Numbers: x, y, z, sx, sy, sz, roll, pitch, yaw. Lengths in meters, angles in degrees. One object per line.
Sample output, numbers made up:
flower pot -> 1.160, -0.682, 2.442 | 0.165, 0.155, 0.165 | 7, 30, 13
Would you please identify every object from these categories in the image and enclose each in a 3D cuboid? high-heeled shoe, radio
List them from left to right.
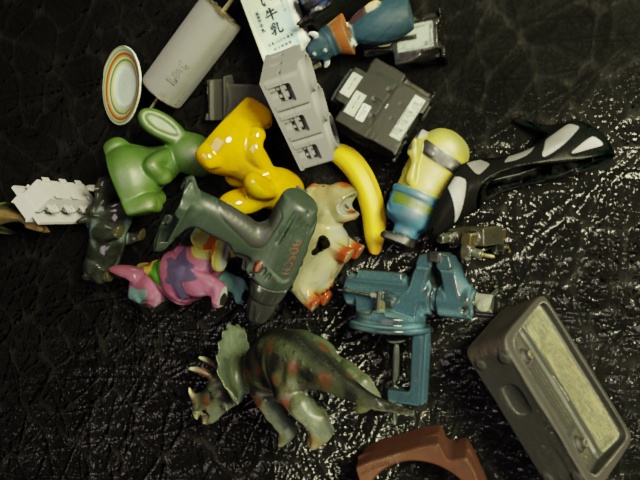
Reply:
high-heeled shoe -> 0.271, -0.071, 0.730 | 0.145, 0.086, 0.248 | 37, 84, 30
radio -> 0.307, 0.205, 0.725 | 0.229, 0.131, 0.073 | 59, 141, 6

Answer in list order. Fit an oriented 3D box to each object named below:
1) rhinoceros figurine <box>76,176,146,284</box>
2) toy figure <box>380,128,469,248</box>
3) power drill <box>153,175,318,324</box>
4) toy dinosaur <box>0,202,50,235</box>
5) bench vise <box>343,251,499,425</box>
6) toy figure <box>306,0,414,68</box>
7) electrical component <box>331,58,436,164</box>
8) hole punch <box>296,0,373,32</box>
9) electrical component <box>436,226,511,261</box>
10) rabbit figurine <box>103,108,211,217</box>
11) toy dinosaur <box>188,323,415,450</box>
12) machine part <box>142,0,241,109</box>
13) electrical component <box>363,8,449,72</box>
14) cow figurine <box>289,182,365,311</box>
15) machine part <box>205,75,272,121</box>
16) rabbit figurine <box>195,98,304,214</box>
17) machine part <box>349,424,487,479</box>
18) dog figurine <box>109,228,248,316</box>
rhinoceros figurine -> -0.371, -0.016, 0.942 | 0.112, 0.073, 0.190 | 14, 99, 25
toy figure -> 0.151, -0.074, 0.782 | 0.089, 0.082, 0.180 | 19, 93, -2
power drill -> -0.121, 0.013, 0.750 | 0.207, 0.086, 0.232 | 25, 118, -16
toy dinosaur -> -0.697, -0.035, 0.957 | 0.472, 0.198, 0.105 | 4, 86, 5
bench vise -> 0.136, 0.135, 0.772 | 0.224, 0.129, 0.240 | 3, 90, 18
toy figure -> 0.054, -0.292, 0.757 | 0.155, 0.058, 0.064 | -12, 108, 17
electrical component -> 0.085, -0.194, 0.790 | 0.134, 0.058, 0.115 | 34, 86, 10
hole punch -> 0.028, -0.360, 0.782 | 0.142, 0.115, 0.092 | -27, 79, 15
electrical component -> 0.224, 0.003, 0.762 | 0.078, 0.102, 0.045 | -3, 93, 42
rabbit figurine -> -0.253, -0.133, 0.886 | 0.170, 0.121, 0.159 | -19, 96, -7
toy dinosaur -> -0.048, 0.189, 0.771 | 0.192, 0.131, 0.405 | 52, 137, -7
machine part -> -0.208, -0.299, 0.864 | 0.079, 0.079, 0.243 | 47, 106, 8
electrical component -> 0.126, -0.287, 0.789 | 0.119, 0.048, 0.074 | -7, 91, 21
cow figurine -> -0.002, -0.002, 0.825 | 0.127, 0.085, 0.194 | 35, 112, 15
machine part -> -0.122, -0.228, 0.870 | 0.139, 0.039, 0.084 | 6, 90, 17
rabbit figurine -> -0.095, -0.107, 0.817 | 0.173, 0.162, 0.122 | 42, 122, -17
machine part -> 0.157, 0.397, 0.811 | 0.201, 0.087, 0.201 | -24, 87, 18
dog figurine -> -0.233, 0.037, 0.886 | 0.219, 0.108, 0.191 | 7, 97, 18
